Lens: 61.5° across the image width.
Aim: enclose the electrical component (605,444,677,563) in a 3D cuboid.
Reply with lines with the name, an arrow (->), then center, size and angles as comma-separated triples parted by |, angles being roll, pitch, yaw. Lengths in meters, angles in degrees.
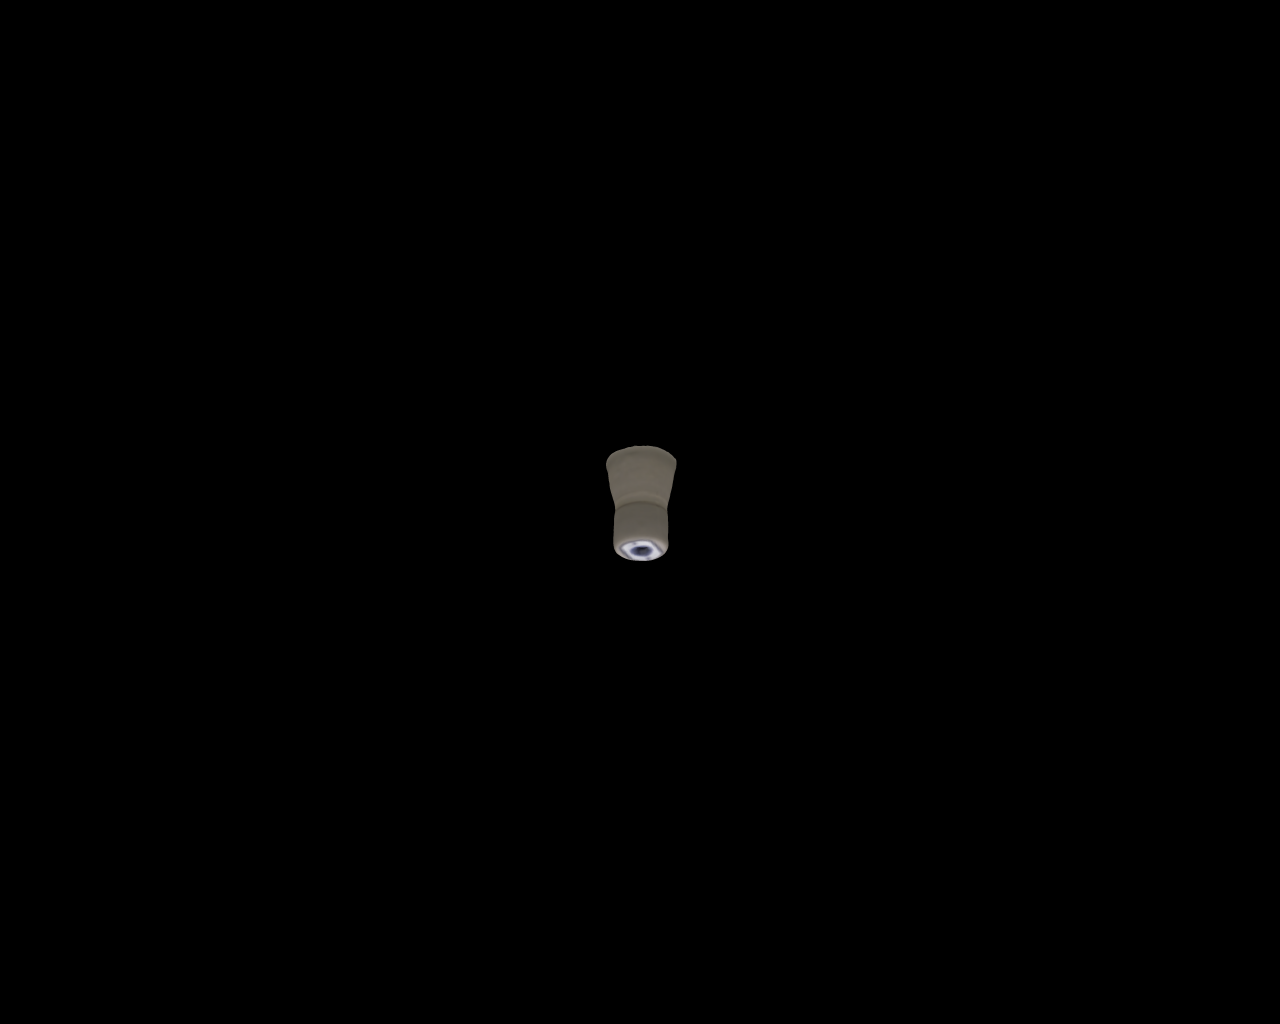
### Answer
electrical component -> 0.001, -0.003, 0.650 | 0.044, 0.065, 0.044 | 0, -29, 0
